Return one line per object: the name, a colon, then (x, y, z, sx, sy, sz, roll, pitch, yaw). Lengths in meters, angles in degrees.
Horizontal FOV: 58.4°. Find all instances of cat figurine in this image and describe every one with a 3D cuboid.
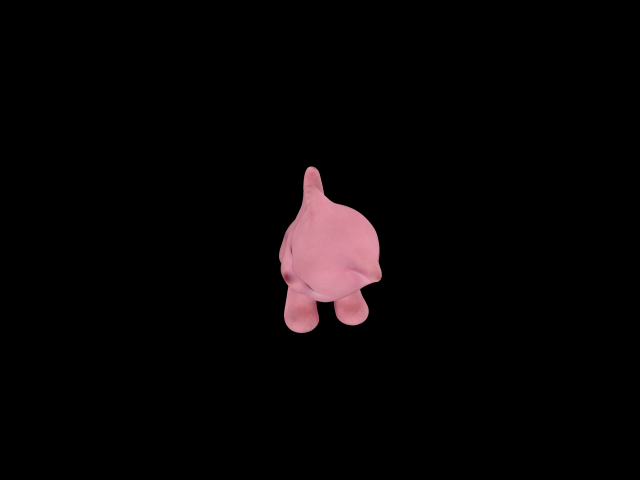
cat figurine: (0.004, 0.001, 0.400, 0.067, 0.118, 0.127, -6, 43, -6)
